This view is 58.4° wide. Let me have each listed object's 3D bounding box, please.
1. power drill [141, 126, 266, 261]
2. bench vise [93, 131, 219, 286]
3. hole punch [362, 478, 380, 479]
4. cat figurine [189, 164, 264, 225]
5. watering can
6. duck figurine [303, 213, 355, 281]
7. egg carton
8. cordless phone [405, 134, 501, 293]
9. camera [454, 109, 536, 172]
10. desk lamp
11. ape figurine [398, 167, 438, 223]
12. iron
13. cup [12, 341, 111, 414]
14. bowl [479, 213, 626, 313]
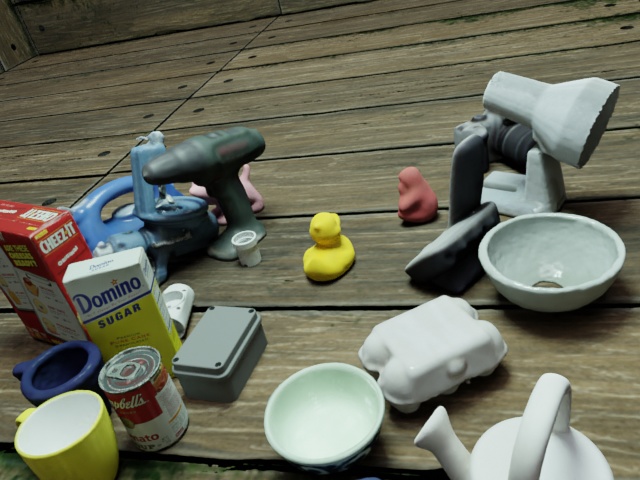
[{"bbox_3d":[-0.165,-0.077,0.928,0.075,0.209,0.230,12,40,34],"label":"power drill"},{"bbox_3d":[-0.262,-0.045,0.903,0.121,0.220,0.208,4,36,26],"label":"bench vise"},{"bbox_3d":[0.012,0.245,0.474,0.108,0.091,0.101,-15,32,-3],"label":"hole punch"},{"bbox_3d":[-0.177,-0.095,1.046,0.128,0.118,0.067,-26,34,-19],"label":"cat figurine"},{"bbox_3d":[0.154,0.181,0.425,0.172,0.194,0.101,-1,34,18],"label":"watering can"},{"bbox_3d":[0.008,0.003,0.856,0.077,0.086,0.105,3,36,24],"label":"duck figurine"},{"bbox_3d":[0.125,0.126,0.638,0.150,0.069,0.107,-22,33,-14],"label":"egg carton"},{"bbox_3d":[0.175,-0.038,0.765,0.093,0.185,0.148,18,44,40],"label":"cordless phone"},{"bbox_3d":[0.328,-0.180,1.009,0.143,0.101,0.136,-21,33,-12],"label":"camera"},{"bbox_3d":[0.320,-0.139,0.843,0.202,0.214,0.118,16,43,38],"label":"desk lamp"},{"bbox_3d":[0.150,-0.076,0.921,0.075,0.092,0.078,16,43,38],"label":"ape figurine"},{"bbox_3d":[-0.338,-0.053,1.017,0.118,0.142,0.259,13,41,35],"label":"iron"},{"bbox_3d":[-0.302,0.182,0.683,0.117,0.095,0.092,-2,34,17],"label":"cup"},{"bbox_3d":[0.284,0.038,0.711,0.167,0.075,0.167,-9,32,6],"label":"bowl"}]
